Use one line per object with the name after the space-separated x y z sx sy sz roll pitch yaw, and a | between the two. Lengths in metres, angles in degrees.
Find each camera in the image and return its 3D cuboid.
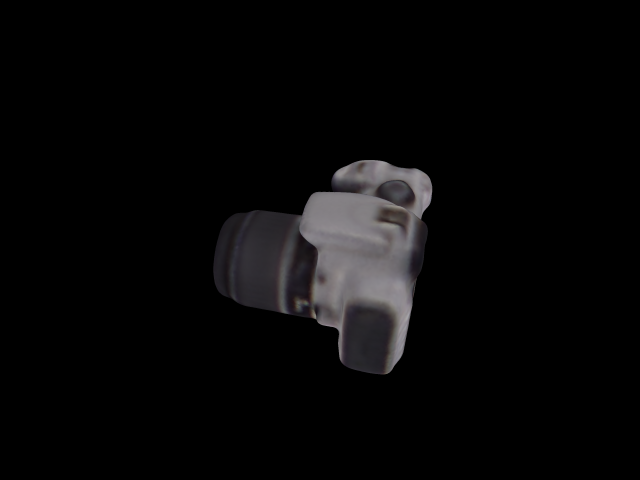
0.004 0.001 0.400 0.136 0.101 0.143 9 46 9 | camera
